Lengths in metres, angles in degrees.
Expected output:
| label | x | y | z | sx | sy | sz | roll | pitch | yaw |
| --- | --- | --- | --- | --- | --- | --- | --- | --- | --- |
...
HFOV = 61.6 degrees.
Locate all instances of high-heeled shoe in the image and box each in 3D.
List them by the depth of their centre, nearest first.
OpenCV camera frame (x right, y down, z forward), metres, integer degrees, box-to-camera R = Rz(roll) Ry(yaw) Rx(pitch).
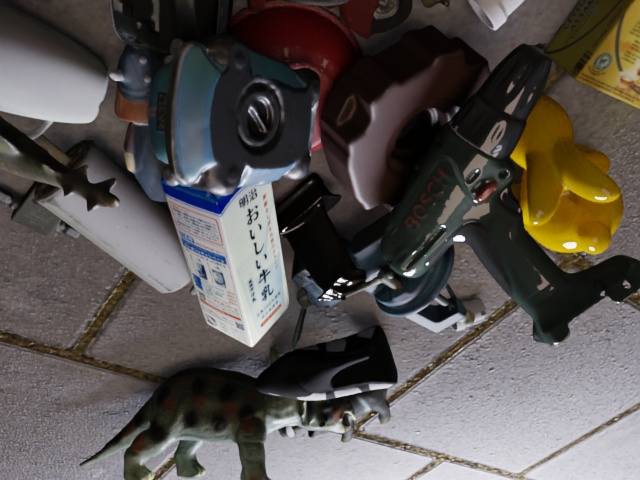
| label | x | y | z | sx | sy | sz | roll | pitch | yaw |
| --- | --- | --- | --- | --- | --- | --- | --- | --- | --- |
| high-heeled shoe | 0.019 | 0.173 | 0.724 | 0.145 | 0.086 | 0.248 | -20 | 162 | 13 |

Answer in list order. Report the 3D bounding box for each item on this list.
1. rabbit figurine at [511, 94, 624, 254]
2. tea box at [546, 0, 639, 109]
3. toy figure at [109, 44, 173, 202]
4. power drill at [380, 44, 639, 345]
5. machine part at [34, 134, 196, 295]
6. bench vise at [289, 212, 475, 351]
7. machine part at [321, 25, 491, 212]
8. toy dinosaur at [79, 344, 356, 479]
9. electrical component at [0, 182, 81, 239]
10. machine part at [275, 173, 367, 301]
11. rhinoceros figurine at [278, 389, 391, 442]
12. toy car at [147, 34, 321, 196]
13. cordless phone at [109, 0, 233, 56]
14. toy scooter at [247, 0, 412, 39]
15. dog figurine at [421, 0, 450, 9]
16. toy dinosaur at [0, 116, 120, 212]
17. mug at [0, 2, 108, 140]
| label | x | y | z | sx | sy | sz | roll | pitch | yaw |
| --- | --- | --- | --- | --- | --- | --- | --- | --- | --- |
| rabbit figurine | 0.239 | -0.070 | 0.565 | 0.122 | 0.162 | 0.173 | -21 | 115 | 24 |
| tea box | 0.322 | -0.182 | 0.518 | 0.169 | 0.068 | 0.098 | 16 | 126 | -21 |
| toy figure | -0.157 | -0.109 | 0.501 | 0.058 | 0.064 | 0.154 | 17 | 131 | 25 |
| power drill | 0.176 | -0.020 | 0.473 | 0.207 | 0.086 | 0.232 | 40 | 120 | -1 |
| machine part | -0.199 | -0.019 | 0.558 | 0.079 | 0.079 | 0.243 | -31 | 129 | 16 |
| bench vise | 0.089 | 0.058 | 0.656 | 0.240 | 0.129 | 0.223 | 32 | 121 | -27 |
| machine part | 0.085 | -0.106 | 0.510 | 0.179 | 0.056 | 0.179 | -21 | 140 | -19 |
| toy dinosaur | -0.156 | 0.246 | 0.767 | 0.405 | 0.192 | 0.131 | 0 | 161 | 8 |
| electrical component | -0.288 | -0.037 | 0.563 | 0.094 | 0.021 | 0.063 | 32 | 118 | -31 |
| machine part | -0.001 | -0.002 | 0.576 | 0.084 | 0.139 | 0.039 | -33 | 155 | 15 |
| rhinoceros figurine | 0.021 | 0.266 | 0.853 | 0.190 | 0.073 | 0.112 | -24 | 132 | 10 |
| toy car | -0.075 | -0.097 | 0.418 | 0.161 | 0.103 | 0.109 | -15 | 116 | -54 |
| cordless phone | -0.156 | -0.222 | 0.401 | 0.184 | 0.089 | 0.146 | 11 | 130 | -5 |
| toy scooter | 0.000 | -0.235 | 0.409 | 0.135 | 0.075 | 0.183 | -12 | 137 | 0 |
| dog figurine | 0.133 | -0.221 | 0.368 | 0.121 | 0.191 | 0.172 | -2 | 133 | -9 |
| toy dinosaur | -0.306 | -0.152 | 0.289 | 0.471 | 0.198 | 0.105 | 35 | 75 | -11 |
| mug | -0.241 | -0.130 | 0.450 | 0.107 | 0.081 | 0.109 | 15 | 114 | -32 |
